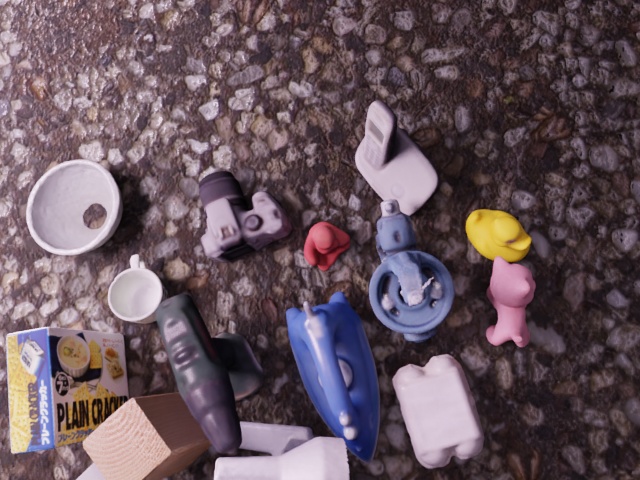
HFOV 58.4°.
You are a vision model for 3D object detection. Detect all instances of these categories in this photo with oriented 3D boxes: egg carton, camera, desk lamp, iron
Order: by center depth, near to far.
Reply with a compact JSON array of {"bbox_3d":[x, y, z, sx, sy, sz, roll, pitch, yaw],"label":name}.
[{"bbox_3d":[-0.051,0.322,0.782,0.203,0.214,0.118,2,78,9],"label":"desk lamp"},{"bbox_3d":[0.026,0.205,0.833,0.118,0.141,0.258,-21,76,4],"label":"iron"},{"bbox_3d":[0.174,0.249,0.839,0.107,0.069,0.150,-19,76,4],"label":"egg carton"},{"bbox_3d":[-0.137,-0.050,0.932,0.143,0.101,0.137,-23,76,3],"label":"camera"}]

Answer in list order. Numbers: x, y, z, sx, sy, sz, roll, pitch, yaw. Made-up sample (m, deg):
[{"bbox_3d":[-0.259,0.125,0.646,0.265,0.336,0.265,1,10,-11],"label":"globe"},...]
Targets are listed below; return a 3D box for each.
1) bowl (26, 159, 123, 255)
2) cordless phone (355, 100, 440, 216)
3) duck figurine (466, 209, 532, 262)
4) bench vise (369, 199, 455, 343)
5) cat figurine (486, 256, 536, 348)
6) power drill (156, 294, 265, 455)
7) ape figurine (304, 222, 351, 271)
[{"bbox_3d":[-0.407,-0.049,0.985,0.167,0.075,0.167,-2,78,8],"label":"bowl"},{"bbox_3d":[0.116,-0.125,0.867,0.094,0.185,0.147,-41,75,-1],"label":"cordless phone"},{"bbox_3d":[0.274,-0.013,0.871,0.104,0.086,0.077,34,85,14],"label":"duck figurine"},{"bbox_3d":[0.111,0.042,0.814,0.121,0.220,0.207,-31,75,1],"label":"bench vise"},{"bbox_3d":[0.280,0.090,0.832,0.067,0.118,0.128,-2,78,8],"label":"cat figurine"},{"bbox_3d":[-0.149,0.189,0.828,0.075,0.208,0.229,-32,75,1],"label":"power drill"},{"bbox_3d":[0.008,0.003,0.904,0.077,0.092,0.076,-11,77,6],"label":"ape figurine"}]
